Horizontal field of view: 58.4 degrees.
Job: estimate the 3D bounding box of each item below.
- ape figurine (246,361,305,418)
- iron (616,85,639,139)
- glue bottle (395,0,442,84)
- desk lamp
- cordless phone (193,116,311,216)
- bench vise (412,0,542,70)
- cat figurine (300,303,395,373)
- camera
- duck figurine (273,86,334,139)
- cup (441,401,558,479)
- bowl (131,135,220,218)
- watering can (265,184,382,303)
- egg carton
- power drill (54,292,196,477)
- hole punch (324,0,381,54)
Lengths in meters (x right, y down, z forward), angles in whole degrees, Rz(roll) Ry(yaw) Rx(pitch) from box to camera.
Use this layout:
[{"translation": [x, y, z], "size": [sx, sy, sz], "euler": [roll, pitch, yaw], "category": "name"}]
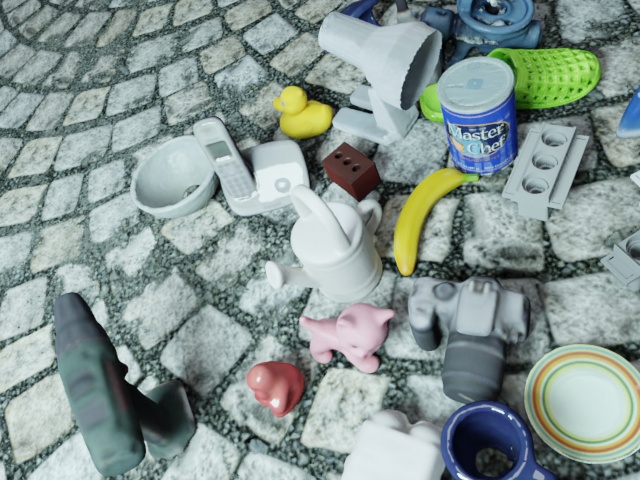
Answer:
[{"translation": [-0.064, 0.184, 0.733], "size": [0.076, 0.092, 0.077], "euler": [-25, 52, 4], "category": "ape figurine"}, {"translation": [0.510, -0.248, 0.761], "size": [0.258, 0.142, 0.118], "euler": [-33, 52, -1], "category": "iron"}, {"translation": [0.149, -0.327, 0.938], "size": [0.078, 0.174, 0.037], "euler": [7, 61, 25], "category": "glue bottle"}, {"translation": [0.090, -0.248, 0.883], "size": [0.202, 0.214, 0.118], "euler": [24, 69, 33], "category": "desk lamp"}, {"translation": [-0.104, -0.128, 0.898], "size": [0.147, 0.185, 0.094], "euler": [-16, 54, 11], "category": "cordless phone"}, {"translation": [0.237, -0.369, 0.901], "size": [0.207, 0.220, 0.121], "euler": [-15, 54, 12], "category": "bench vise"}, {"translation": [0.035, 0.115, 0.724], "size": [0.127, 0.118, 0.067], "euler": [4, 60, 24], "category": "cat figurine"}, {"translation": [0.169, 0.117, 0.680], "size": [0.142, 0.101, 0.137], "euler": [5, 60, 24], "category": "camera"}, {"translation": [-0.033, -0.231, 1.001], "size": [0.104, 0.086, 0.077], "euler": [3, 59, 23], "category": "duck figurine"}, {"translation": [0.190, 0.231, 0.599], "size": [0.117, 0.095, 0.092], "euler": [22, 68, 32], "category": "cup"}, {"translation": [-0.239, -0.098, 1.002], "size": [0.167, 0.075, 0.167], "euler": [-10, 55, 15], "category": "bowl"}, {"translation": [0.008, 0.004, 0.760], "size": [0.100, 0.195, 0.173], "euler": [20, 67, 31], "category": "watering can"}, {"translation": [0.079, 0.267, 0.635], "size": [0.107, 0.070, 0.150], "euler": [12, 63, 28], "category": "egg carton"}, {"translation": [-0.249, 0.193, 0.726], "size": [0.075, 0.209, 0.229], "euler": [-32, 52, -1], "category": "power drill"}, {"translation": [0.055, -0.406, 1.080], "size": [0.109, 0.091, 0.100], "euler": [-44, 53, -10], "category": "hole punch"}]
